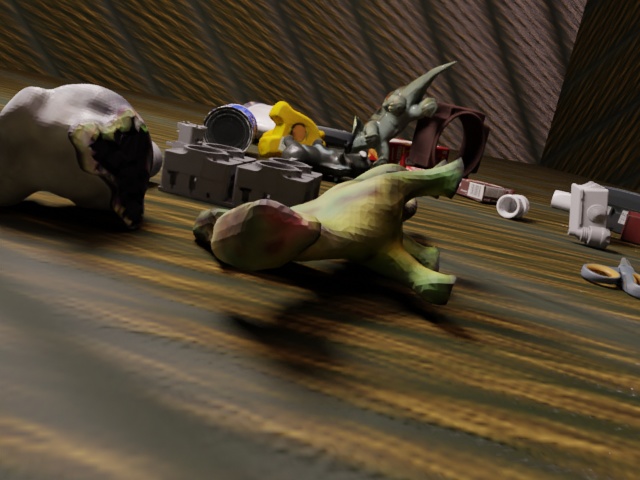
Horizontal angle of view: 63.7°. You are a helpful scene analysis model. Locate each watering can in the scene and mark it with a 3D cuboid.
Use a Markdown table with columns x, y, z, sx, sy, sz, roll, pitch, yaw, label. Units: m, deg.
| x | y | z | sx | sy | sz | roll | pitch | yaw | label |
| --- | --- | --- | --- | --- | --- | --- | --- | --- | --- |
| -0.092 | -0.321 | 1.472 | 0.226 | 0.103 | 0.349 | 25 | 20 | 34 | watering can |

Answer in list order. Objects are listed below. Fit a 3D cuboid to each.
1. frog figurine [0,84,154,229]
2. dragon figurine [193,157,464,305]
| x | y | z | sx | sy | sz | roll | pitch | yaw | label |
| --- | --- | --- | --- | --- | --- | --- | --- | --- | --- |
| -0.245 | -0.081 | 0.482 | 0.159 | 0.125 | 0.135 | 6 | -21 | 17 | frog figurine |
| 0.002 | -0.025 | 0.502 | 0.243 | 0.122 | 0.412 | 3 | 6 | 2 | dragon figurine |
